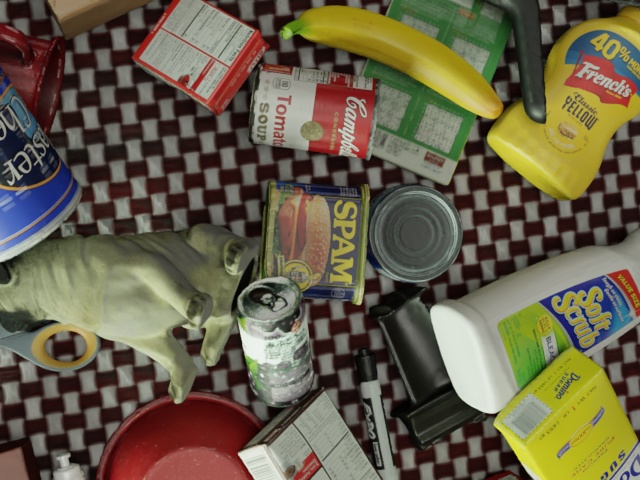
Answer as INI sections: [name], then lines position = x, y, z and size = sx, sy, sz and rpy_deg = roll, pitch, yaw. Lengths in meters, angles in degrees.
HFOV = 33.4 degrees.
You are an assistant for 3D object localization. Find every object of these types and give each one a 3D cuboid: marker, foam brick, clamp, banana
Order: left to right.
[foam brick]
position = -0.252, 0.205, 0.860
size = 0.053, 0.051, 0.078
rpy_deg = -15, 93, -8
[marker]
position = 0.048, 0.153, 0.927
size = 0.020, 0.020, 0.121
rpy_deg = -11, 93, -10
[banana]
position = 0.061, -0.154, 0.891
size = 0.197, 0.037, 0.069
rpy_deg = 18, 52, -10
[clamp]
position = 0.178, -0.211, 0.906
size = 0.210, 0.036, 0.164
rpy_deg = 43, 85, 9

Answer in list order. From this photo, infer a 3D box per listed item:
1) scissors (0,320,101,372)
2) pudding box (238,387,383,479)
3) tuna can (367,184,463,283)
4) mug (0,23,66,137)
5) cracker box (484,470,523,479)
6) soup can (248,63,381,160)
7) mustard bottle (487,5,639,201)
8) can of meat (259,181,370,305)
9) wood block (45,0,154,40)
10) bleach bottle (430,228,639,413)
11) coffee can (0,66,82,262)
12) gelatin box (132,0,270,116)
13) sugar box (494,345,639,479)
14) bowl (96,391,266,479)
[scissors]
position = -0.268, 0.092, 0.871
size = 0.201, 0.016, 0.096
rpy_deg = -31, 95, -8
[pudding box]
position = -0.003, 0.194, 0.889
size = 0.089, 0.039, 0.113
rpy_deg = -39, 101, -45
[tuna can]
position = 0.079, -0.006, 0.921
size = 0.086, 0.034, 0.086
rpy_deg = 0, 91, -10
[mug]
position = -0.248, -0.128, 0.823
size = 0.081, 0.117, 0.093
rpy_deg = 13, 64, -6
[cracker box]
position = 0.102, 0.315, 0.914
size = 0.213, 0.072, 0.164
rpy_deg = -18, 94, -8
[soup can]
position = -0.004, -0.106, 0.881
size = 0.102, 0.068, 0.068
rpy_deg = 8, 90, -1
[mustard bottle]
position = 0.238, -0.135, 0.934
size = 0.096, 0.058, 0.191
rpy_deg = 38, 84, -5
[can of meat]
position = -0.006, 0.001, 0.896
size = 0.084, 0.057, 0.102
rpy_deg = 4, 90, -7
[wood block]
position = -0.132, -0.248, 0.851
size = 0.206, 0.090, 0.091
rpy_deg = -27, 95, -8
[bleach bottle]
position = 0.220, 0.049, 0.918
size = 0.250, 0.068, 0.102
rpy_deg = -26, 110, -21
[coffee can]
position = -0.249, -0.066, 0.756
size = 0.102, 0.103, 0.140
rpy_deg = -33, 118, -8
[gelatin box]
position = -0.097, -0.153, 0.871
size = 0.089, 0.030, 0.073
rpy_deg = 33, 85, 23
[sugar box]
position = 0.219, 0.177, 0.903
size = 0.093, 0.048, 0.176
rpy_deg = -42, 128, -7
[bowl]
position = -0.105, 0.210, 0.884
size = 0.162, 0.055, 0.162
rpy_deg = 0, 92, -10
